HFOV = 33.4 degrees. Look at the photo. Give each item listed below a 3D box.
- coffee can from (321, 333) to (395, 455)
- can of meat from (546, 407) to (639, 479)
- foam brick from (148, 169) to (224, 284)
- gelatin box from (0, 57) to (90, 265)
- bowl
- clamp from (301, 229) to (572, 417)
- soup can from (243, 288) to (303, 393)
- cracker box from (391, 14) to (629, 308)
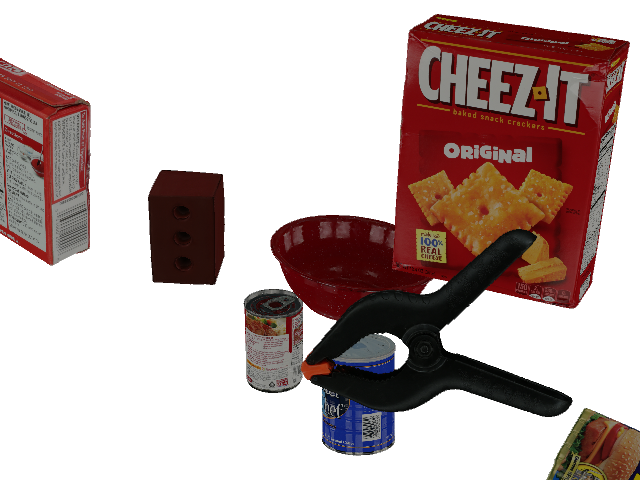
[{"bbox_3d":[0.052,0.209,1.465,0.103,0.140,0.103,-1,15,0],"label":"coffee can"},{"bbox_3d":[0.215,0.179,0.783,0.084,0.057,0.101,22,39,23],"label":"can of meat"},{"bbox_3d":[-0.106,-0.011,0.856,0.053,0.078,0.051,2,25,4],"label":"foam brick"},{"bbox_3d":[-0.153,-0.042,0.556,0.073,0.089,0.030,27,36,30],"label":"gelatin box"},{"bbox_3d":[0.031,0.033,1.005,0.162,0.055,0.162,5,24,-3],"label":"bowl"},{"bbox_3d":[0.076,0.075,0.688,0.171,0.120,0.039,-21,-6,12],"label":"clamp"},{"bbox_3d":[-0.054,0.116,1.235,0.068,0.102,0.068,0,24,0],"label":"soup can"},{"bbox_3d":[0.149,-0.064,0.874,0.164,0.214,0.072,13,28,23],"label":"cracker box"}]
